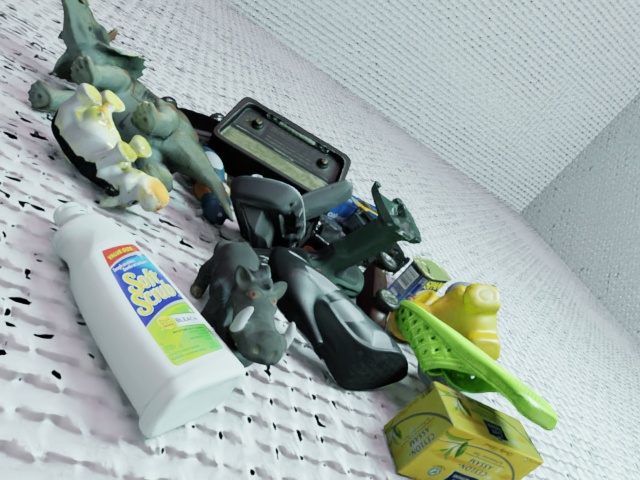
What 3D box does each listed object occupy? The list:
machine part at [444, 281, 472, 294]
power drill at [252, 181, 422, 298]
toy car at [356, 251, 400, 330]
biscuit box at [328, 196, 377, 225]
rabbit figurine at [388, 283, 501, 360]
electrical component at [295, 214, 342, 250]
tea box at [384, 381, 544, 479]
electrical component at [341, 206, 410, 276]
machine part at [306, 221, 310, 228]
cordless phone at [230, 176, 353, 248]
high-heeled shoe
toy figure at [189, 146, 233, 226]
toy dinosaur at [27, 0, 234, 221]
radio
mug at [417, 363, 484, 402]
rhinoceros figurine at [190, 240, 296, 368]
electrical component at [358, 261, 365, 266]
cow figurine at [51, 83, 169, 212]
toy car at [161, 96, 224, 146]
[{"bbox_3d":[0.278,0.142,1.057,0.079,0.079,0.243,41,22,4],"label":"machine part"},{"bbox_3d":[0.021,0.013,0.726,0.232,0.207,0.086,25,32,-50],"label":"power drill"},{"bbox_3d":[0.084,0.087,0.836,0.053,0.089,0.202,34,21,-6],"label":"toy car"},{"bbox_3d":[0.051,-0.061,1.114,0.202,0.059,0.063,22,28,-37],"label":"biscuit box"},{"bbox_3d":[0.195,0.126,0.886,0.173,0.121,0.162,-3,4,-2],"label":"rabbit figurine"},{"bbox_3d":[-0.002,-0.003,0.876,0.048,0.075,0.119,35,33,-13],"label":"electrical component"},{"bbox_3d":[0.174,0.248,0.653,0.169,0.098,0.068,27,25,-27],"label":"tea box"},{"bbox_3d":[0.104,0.000,1.052,0.134,0.058,0.115,31,17,-50],"label":"electrical component"},{"bbox_3d":[-0.033,-0.032,0.953,0.139,0.039,0.084,27,16,-24],"label":"machine part"},{"bbox_3d":[-0.029,-0.055,0.767,0.089,0.184,0.146,59,-14,24],"label":"cordless phone"},{"bbox_3d":[0.023,0.102,0.686,0.248,0.086,0.145,39,17,-47],"label":"high-heeled shoe"},{"bbox_3d":[-0.167,-0.084,0.812,0.064,0.057,0.155,-14,47,-15],"label":"toy figure"},{"bbox_3d":[-0.255,-0.174,0.776,0.405,0.131,0.192,45,21,-2],"label":"toy dinosaur"},{"bbox_3d":[-0.066,-0.138,0.919,0.229,0.073,0.131,31,50,-6],"label":"radio"},{"bbox_3d":[0.187,0.212,0.772,0.109,0.081,0.107,41,30,-8],"label":"mug"},{"bbox_3d":[-0.081,0.069,0.574,0.073,0.112,0.190,30,15,-29],"label":"rhinoceros figurine"},{"bbox_3d":[0.045,0.024,0.985,0.094,0.021,0.063,10,36,-55],"label":"electrical component"},{"bbox_3d":[-0.259,-0.094,0.653,0.167,0.098,0.068,60,16,-1],"label":"cow figurine"},{"bbox_3d":[-0.218,-0.195,0.948,0.201,0.056,0.073,5,47,-54],"label":"toy car"}]
